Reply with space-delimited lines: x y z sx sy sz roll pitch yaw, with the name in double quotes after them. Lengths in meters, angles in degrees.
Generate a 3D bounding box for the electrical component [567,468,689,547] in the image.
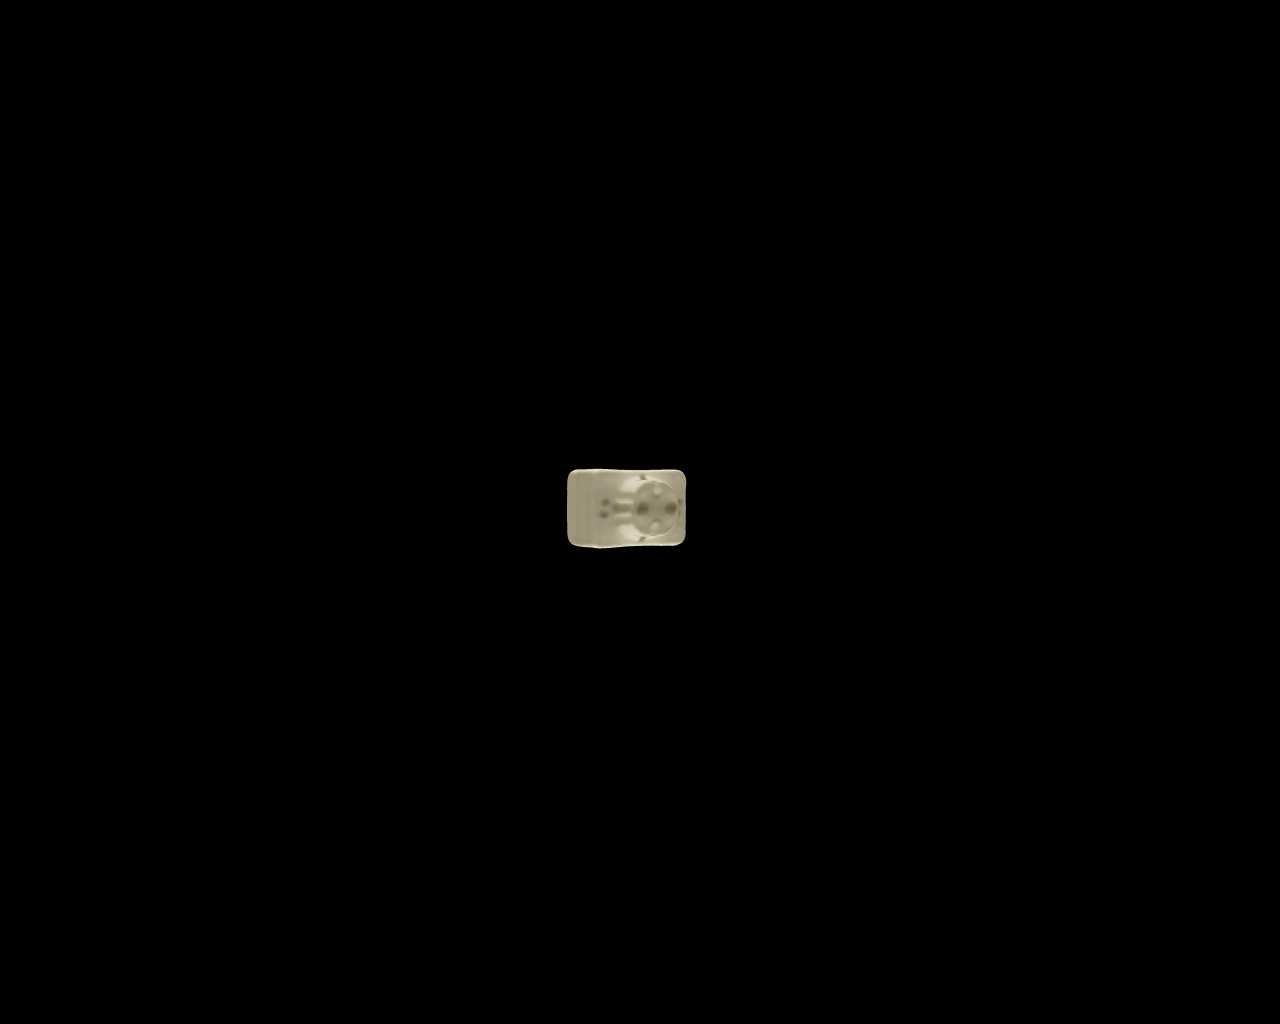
0.001 -0.003 0.650 0.066 0.047 0.076 0 0 -28 "electrical component"
